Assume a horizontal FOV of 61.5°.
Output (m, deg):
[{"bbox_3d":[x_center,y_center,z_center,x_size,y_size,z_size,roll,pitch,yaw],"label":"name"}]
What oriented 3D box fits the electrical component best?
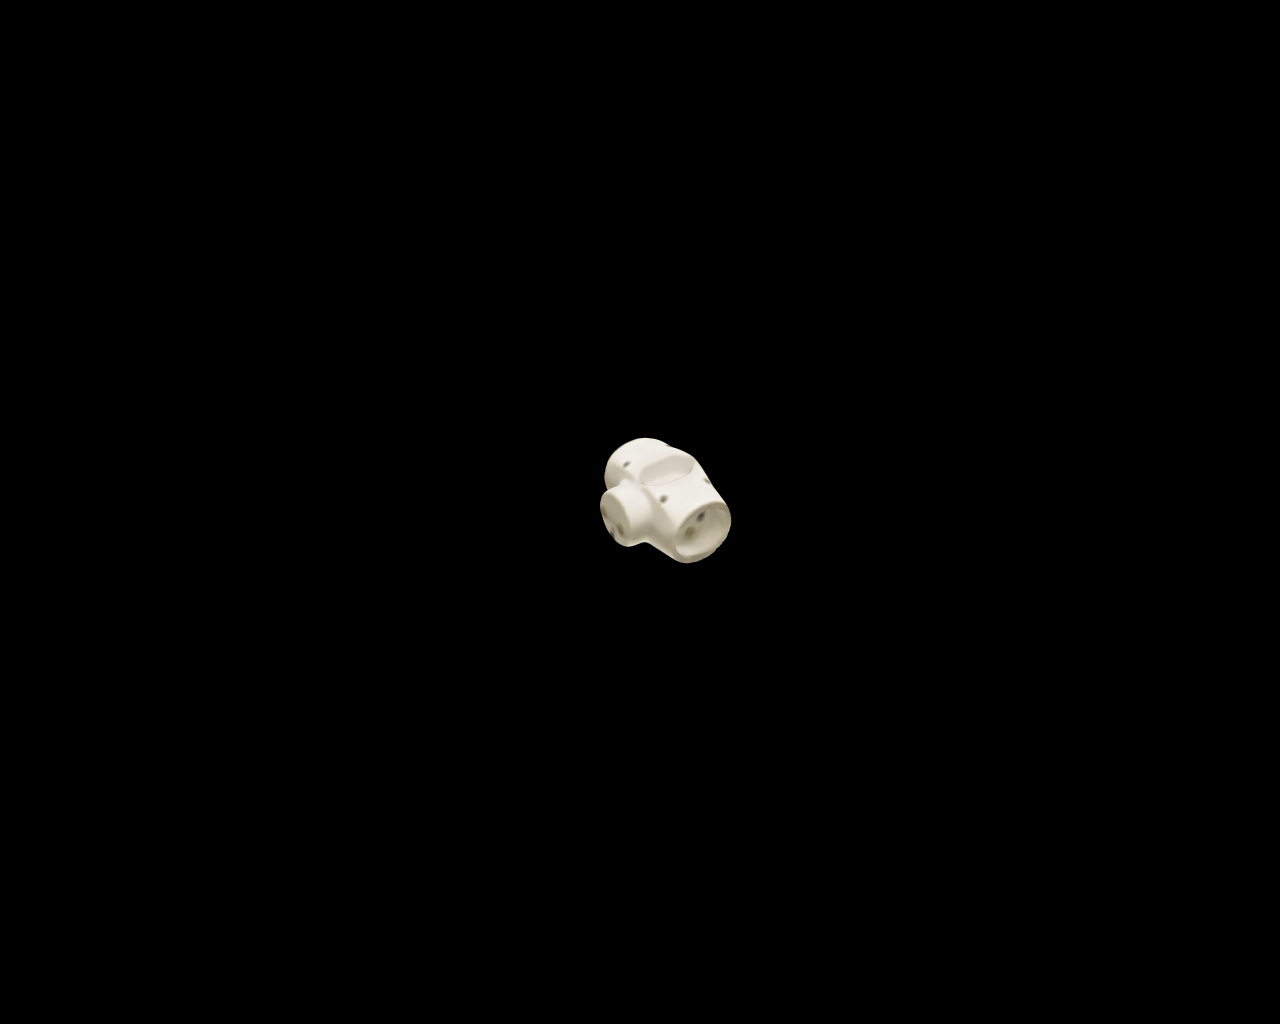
[{"bbox_3d":[0.001,-0.003,0.650,0.079,0.043,0.077,-22,45,-23],"label":"electrical component"}]
